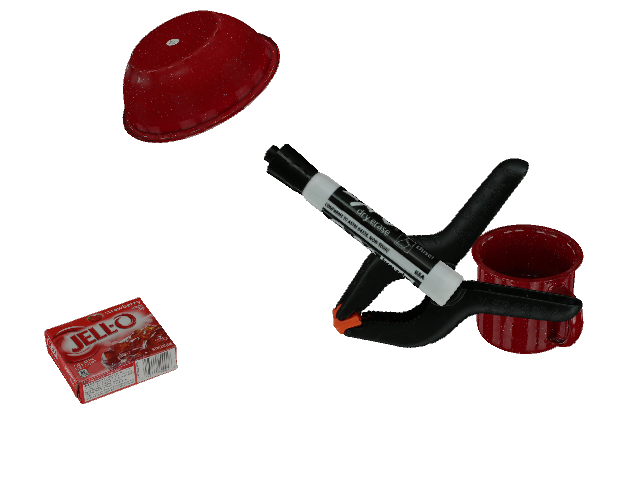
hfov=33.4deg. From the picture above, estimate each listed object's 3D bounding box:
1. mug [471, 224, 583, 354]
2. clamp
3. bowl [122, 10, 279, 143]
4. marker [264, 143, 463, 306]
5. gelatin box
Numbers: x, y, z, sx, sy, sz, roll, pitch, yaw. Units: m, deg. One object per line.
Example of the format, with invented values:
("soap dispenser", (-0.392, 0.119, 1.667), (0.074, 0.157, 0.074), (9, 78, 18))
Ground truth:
("mug", (0.183, 0.049, 0.914), (0.093, 0.081, 0.117), (-19, 34, -25))
("clamp", (0.095, 0.033, 0.742), (0.171, 0.120, 0.039), (-31, 5, 10))
("bowl", (-0.121, -0.162, 0.977), (0.162, 0.162, 0.055), (0, -44, 32))
("marker", (0.020, -0.010, 0.550), (0.121, 0.020, 0.020), (38, 7, 9))
("gelatin box", (-0.174, 0.090, 0.888), (0.089, 0.030, 0.073), (-19, 41, -27))
